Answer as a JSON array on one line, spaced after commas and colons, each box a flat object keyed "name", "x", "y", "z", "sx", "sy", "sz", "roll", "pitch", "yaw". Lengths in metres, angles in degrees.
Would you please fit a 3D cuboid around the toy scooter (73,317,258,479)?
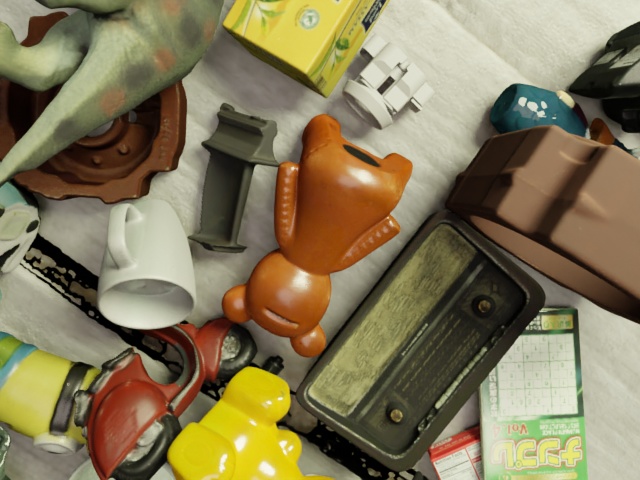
[{"name": "toy scooter", "x": -0.161, "y": 0.124, "z": 0.507, "sx": 0.135, "sy": 0.075, "sz": 0.184, "roll": 38, "pitch": 60, "yaw": 6}]

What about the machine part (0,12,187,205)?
[{"name": "machine part", "x": -0.208, "y": -0.117, "z": 0.497, "sx": 0.179, "sy": 0.056, "sz": 0.179, "roll": 0, "pitch": 97, "yaw": -3}]

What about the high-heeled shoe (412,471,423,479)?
[{"name": "high-heeled shoe", "x": 0.108, "y": 0.347, "z": 0.517, "sx": 0.086, "sy": 0.145, "sz": 0.248, "roll": -18, "pitch": 102, "yaw": 31}]

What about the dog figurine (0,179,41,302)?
[{"name": "dog figurine", "x": -0.394, "y": -0.017, "z": 0.482, "sx": 0.219, "sy": 0.108, "sz": 0.191, "roll": 30, "pitch": 97, "yaw": -3}]

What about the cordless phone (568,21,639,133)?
[{"name": "cordless phone", "x": 0.328, "y": -0.109, "z": 0.468, "sx": 0.184, "sy": 0.146, "sz": 0.088, "roll": 41, "pitch": 104, "yaw": -5}]

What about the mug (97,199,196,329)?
[{"name": "mug", "x": -0.160, "y": 0.010, "z": 0.483, "sx": 0.081, "sy": 0.107, "sz": 0.109, "roll": -18, "pitch": 139, "yaw": 5}]

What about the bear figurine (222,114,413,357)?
[{"name": "bear figurine", "x": -0.002, "y": 0.000, "z": 0.505, "sx": 0.120, "sy": 0.132, "sz": 0.195, "roll": 25, "pitch": 115, "yaw": -4}]

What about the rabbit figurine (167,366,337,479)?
[{"name": "rabbit figurine", "x": -0.045, "y": 0.229, "z": 0.482, "sx": 0.173, "sy": 0.122, "sz": 0.162, "roll": 26, "pitch": 121, "yaw": 14}]

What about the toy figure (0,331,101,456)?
[{"name": "toy figure", "x": -0.286, "y": 0.139, "z": 0.519, "sx": 0.180, "sy": 0.082, "sz": 0.089, "roll": 32, "pitch": 98, "yaw": -4}]

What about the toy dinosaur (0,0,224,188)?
[{"name": "toy dinosaur", "x": -0.134, "y": -0.209, "z": 0.417, "sx": 0.192, "sy": 0.131, "sz": 0.404, "roll": 10, "pitch": 93, "yaw": -28}]

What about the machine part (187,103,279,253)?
[{"name": "machine part", "x": -0.083, "y": -0.053, "z": 0.508, "sx": 0.084, "sy": 0.039, "sz": 0.138, "roll": 25, "pitch": 107, "yaw": 28}]

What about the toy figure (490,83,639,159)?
[{"name": "toy figure", "x": 0.239, "y": -0.096, "z": 0.513, "sx": 0.154, "sy": 0.064, "sz": 0.058, "roll": 26, "pitch": 59, "yaw": -10}]

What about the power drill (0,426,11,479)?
[{"name": "power drill", "x": -0.371, "y": 0.177, "z": 0.478, "sx": 0.207, "sy": 0.086, "sz": 0.232, "roll": -29, "pitch": 108, "yaw": 40}]

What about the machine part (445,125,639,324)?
[{"name": "machine part", "x": 0.222, "y": -0.009, "z": 0.452, "sx": 0.201, "sy": 0.201, "sz": 0.087, "roll": 30, "pitch": 94, "yaw": -5}]

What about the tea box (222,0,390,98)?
[{"name": "tea box", "x": 0.006, "y": -0.225, "z": 0.467, "sx": 0.098, "sy": 0.068, "sz": 0.169, "roll": 33, "pitch": 94, "yaw": 18}]

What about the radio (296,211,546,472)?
[{"name": "radio", "x": 0.095, "y": 0.096, "z": 0.519, "sx": 0.131, "sy": 0.073, "sz": 0.229, "roll": 38, "pitch": 97, "yaw": 4}]
